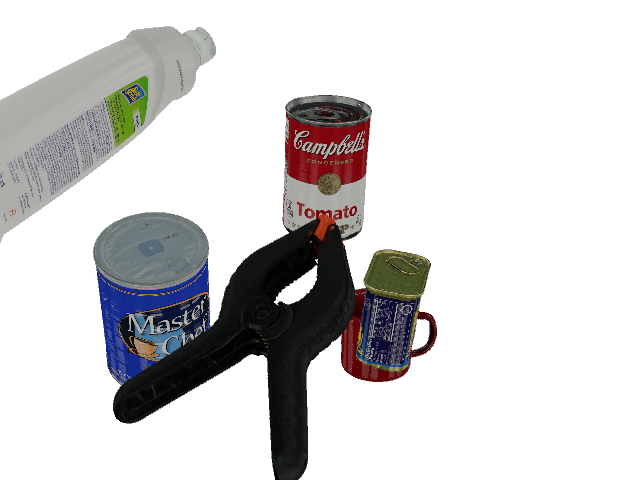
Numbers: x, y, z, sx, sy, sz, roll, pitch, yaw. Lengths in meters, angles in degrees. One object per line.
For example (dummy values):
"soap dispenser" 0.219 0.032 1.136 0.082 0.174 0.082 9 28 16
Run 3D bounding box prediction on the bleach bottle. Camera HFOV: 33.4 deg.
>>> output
"bleach bottle" -0.190 -0.099 0.869 0.250 0.068 0.103 -36 -26 -25

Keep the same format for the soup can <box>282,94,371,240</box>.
"soup can" 0.004 -0.058 0.855 0.068 0.102 0.068 2 26 -1

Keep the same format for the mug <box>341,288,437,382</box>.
"mug" 0.077 0.110 1.236 0.117 0.081 0.093 -2 22 -8

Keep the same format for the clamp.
"clamp" -0.024 0.059 0.608 0.120 0.171 0.039 28 -26 25

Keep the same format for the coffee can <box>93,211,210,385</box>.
"coffee can" -0.154 0.059 0.997 0.103 0.140 0.103 2 39 -2

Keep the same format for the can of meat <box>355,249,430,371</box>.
"can of meat" 0.069 0.067 1.035 0.057 0.084 0.102 11 23 7
